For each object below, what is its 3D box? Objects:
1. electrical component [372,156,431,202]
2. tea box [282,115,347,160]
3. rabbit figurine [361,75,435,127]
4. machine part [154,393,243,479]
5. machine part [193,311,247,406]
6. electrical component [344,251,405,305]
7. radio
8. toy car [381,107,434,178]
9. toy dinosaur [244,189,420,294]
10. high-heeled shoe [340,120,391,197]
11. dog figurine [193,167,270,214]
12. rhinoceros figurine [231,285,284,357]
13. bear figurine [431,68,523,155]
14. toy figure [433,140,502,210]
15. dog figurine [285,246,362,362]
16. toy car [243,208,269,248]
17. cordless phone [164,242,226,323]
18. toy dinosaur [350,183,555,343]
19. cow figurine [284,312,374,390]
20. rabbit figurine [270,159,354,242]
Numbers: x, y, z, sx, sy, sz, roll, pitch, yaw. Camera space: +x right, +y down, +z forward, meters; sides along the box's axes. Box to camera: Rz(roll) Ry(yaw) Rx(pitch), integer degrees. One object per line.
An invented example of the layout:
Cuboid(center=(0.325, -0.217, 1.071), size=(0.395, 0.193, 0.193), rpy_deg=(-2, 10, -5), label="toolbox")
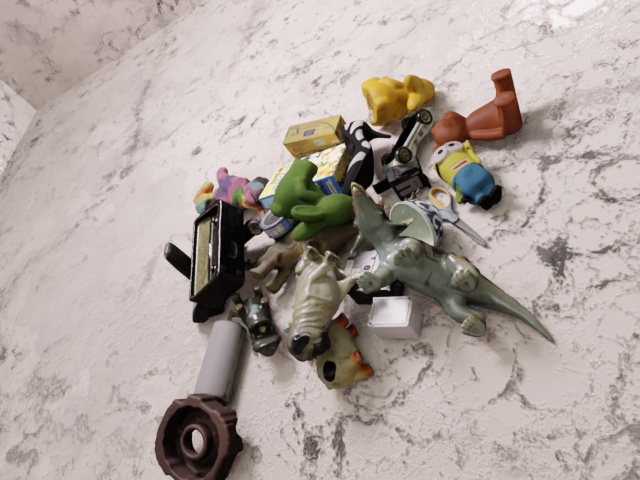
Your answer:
Cuboid(center=(0.175, -0.126, 1.179), size=(0.119, 0.074, 0.048), rpy_deg=(-24, 44, 14), label="electrical component")
Cuboid(center=(-0.001, -0.260, 1.413), size=(0.170, 0.098, 0.068), rpy_deg=(-2, 56, 34), label="tea box")
Cuboid(center=(0.202, -0.356, 1.311), size=(0.173, 0.121, 0.162), rpy_deg=(-14, 6, -8), label="rabbit figurine")
Cuboid(center=(-0.233, 0.384, 1.027), size=(0.180, 0.056, 0.179), rpy_deg=(-5, 78, 25), label="machine part")
Cuboid(center=(-0.212, 0.261, 1.146), size=(0.079, 0.079, 0.243), rpy_deg=(-12, 50, 30), label="machine part")
Cuboid(center=(0.109, 0.068, 1.077), size=(0.134, 0.058, 0.115), rpy_deg=(-3, 52, 38), label="electrical component")
Cuboid(center=(-0.237, 0.027, 1.244), size=(0.131, 0.073, 0.230), rpy_deg=(-36, 47, 38), label="radio")
Cuboid(center=(0.206, -0.227, 1.248), size=(0.202, 0.056, 0.073), rpy_deg=(-59, 19, -20), label="toy car")
Cuboid(center=(-0.002, -0.004, 1.193), size=(0.472, 0.105, 0.199), rpy_deg=(-13, 45, 24), label="toy dinosaur")
Cuboid(center=(0.065, -0.192, 1.235), size=(0.145, 0.086, 0.249), rpy_deg=(13, 50, 29), label="high-heeled shoe")
Cuboid(center=(-0.224, -0.103, 1.448), size=(0.191, 0.108, 0.219), rpy_deg=(-48, 44, -8), label="dog figurine")
Cuboid(center=(-0.134, 0.174, 1.140), size=(0.073, 0.112, 0.190), rpy_deg=(-16, 26, -13), label="rhinoceros figurine")
Cuboid(center=(0.322, -0.261, 1.144), size=(0.196, 0.131, 0.120), rpy_deg=(-8, 48, 25), label="bear figurine")
Cuboid(center=(0.292, -0.126, 1.086), size=(0.082, 0.089, 0.180), rpy_deg=(-18, 49, -17), label="toy figure")
Cuboid(center=(-0.021, 0.120, 1.001), size=(0.190, 0.121, 0.172), rpy_deg=(-59, 13, -10), label="dog figurine")
Cuboid(center=(-0.186, -0.013, 1.327), size=(0.202, 0.053, 0.089), rpy_deg=(-36, 11, 35), label="toy car")
Cuboid(center=(-0.308, 0.098, 1.278), size=(0.089, 0.184, 0.147), rpy_deg=(-19, 46, 23), label="cordless phone")
Cuboid(center=(0.202, 0.054, 0.941), size=(0.131, 0.405, 0.192), rpy_deg=(-62, -5, 26), label="toy dinosaur")
Cuboid(center=(0.010, 0.198, 1.028), size=(0.127, 0.085, 0.195), rpy_deg=(-30, 43, 5), label="cow figurine")
Cuboid(center=(-0.010, -0.078, 1.117), size=(0.170, 0.121, 0.159), rpy_deg=(20, 47, 27), label="rabbit figurine")
